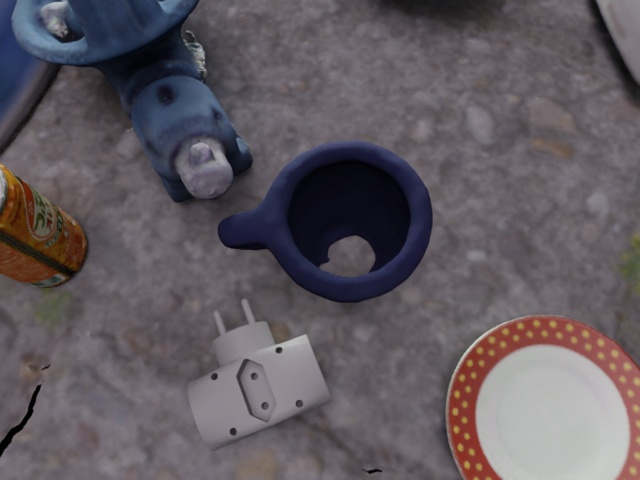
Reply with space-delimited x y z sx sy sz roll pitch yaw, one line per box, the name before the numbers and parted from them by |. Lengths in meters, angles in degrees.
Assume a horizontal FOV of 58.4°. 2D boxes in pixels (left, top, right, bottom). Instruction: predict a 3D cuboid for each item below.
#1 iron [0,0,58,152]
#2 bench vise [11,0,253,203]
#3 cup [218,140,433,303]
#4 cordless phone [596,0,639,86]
iron | -0.254 -0.162 0.377 0.118 0.141 0.258 8 73 4
bench vise | -0.102 -0.131 0.324 0.207 0.220 0.121 41 78 12
cup | 0.003 0.001 0.347 0.117 0.095 0.091 -7 73 -1
cordless phone | 0.257 -0.192 0.354 0.094 0.185 0.147 -14 73 -3
